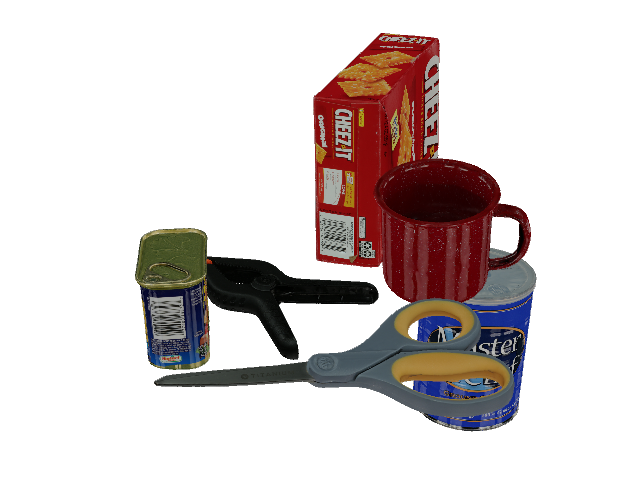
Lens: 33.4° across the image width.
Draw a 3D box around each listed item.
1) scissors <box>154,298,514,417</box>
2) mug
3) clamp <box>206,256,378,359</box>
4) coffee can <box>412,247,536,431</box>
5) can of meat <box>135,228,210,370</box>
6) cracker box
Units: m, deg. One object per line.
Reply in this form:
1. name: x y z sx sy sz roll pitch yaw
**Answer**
1. scissors: 0.012 0.063 0.625 0.202 0.016 0.096 7 39 5
2. mug: 0.099 -0.004 0.806 0.117 0.081 0.093 1 35 6
3. clamp: -0.062 0.065 1.192 0.210 0.036 0.164 16 29 24
4. coffee can: 0.140 0.089 0.989 0.103 0.140 0.103 1 26 -1
5. can of meat: -0.121 0.049 0.900 0.057 0.084 0.102 -3 26 -4
6. cracker box: 0.060 -0.093 1.034 0.072 0.164 0.213 8 28 18
